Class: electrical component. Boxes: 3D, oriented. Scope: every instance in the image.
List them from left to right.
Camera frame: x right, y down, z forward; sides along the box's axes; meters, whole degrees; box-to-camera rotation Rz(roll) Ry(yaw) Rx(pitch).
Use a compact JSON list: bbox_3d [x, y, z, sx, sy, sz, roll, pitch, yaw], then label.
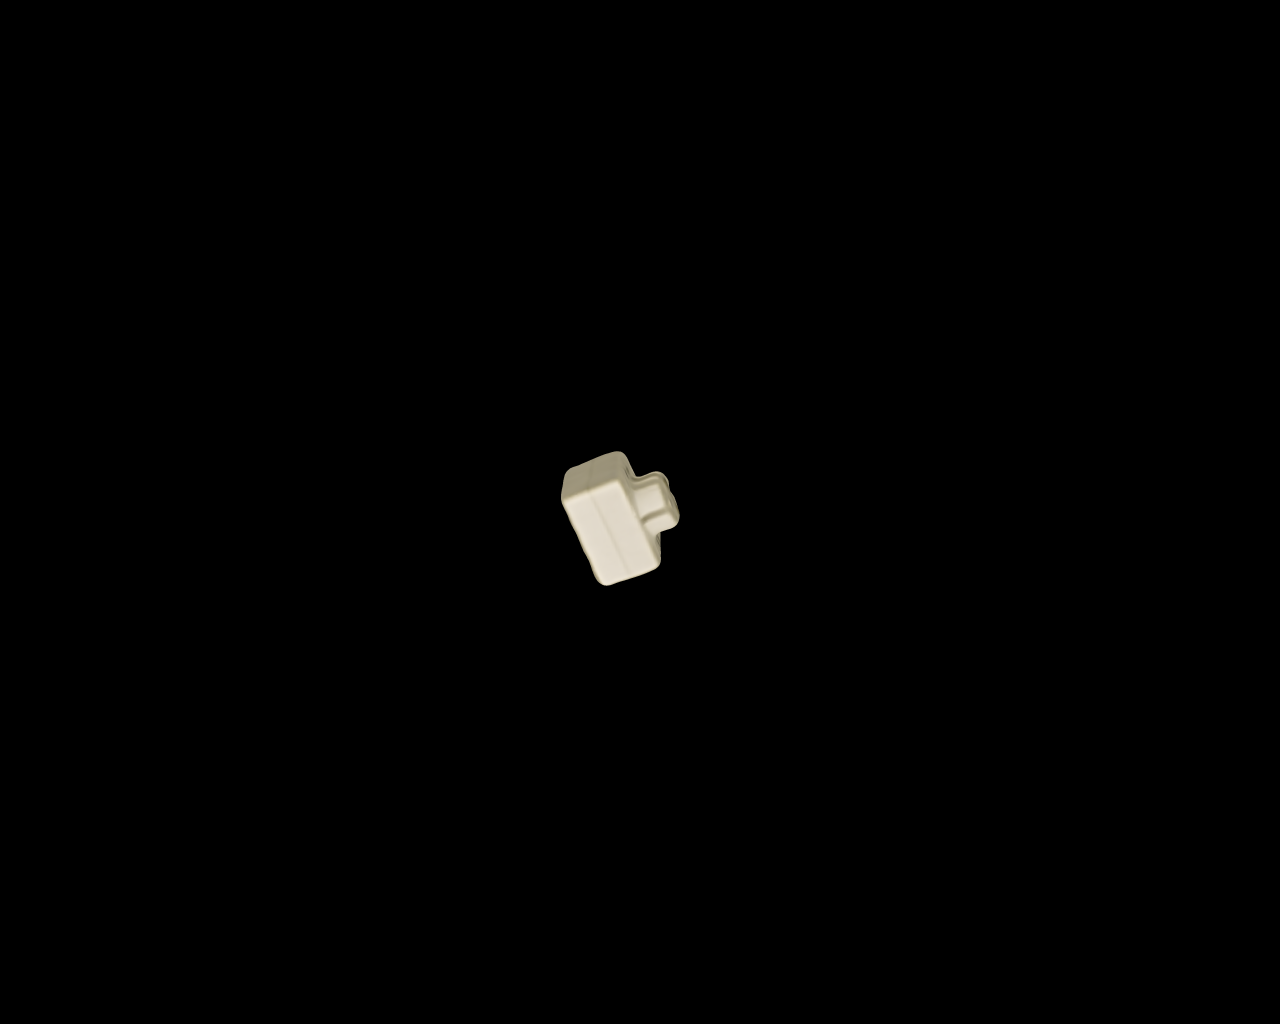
[{"bbox_3d":[0.001,-0.003,0.650,0.077,0.065,0.047,-20,24,9],"label":"electrical component"}]
